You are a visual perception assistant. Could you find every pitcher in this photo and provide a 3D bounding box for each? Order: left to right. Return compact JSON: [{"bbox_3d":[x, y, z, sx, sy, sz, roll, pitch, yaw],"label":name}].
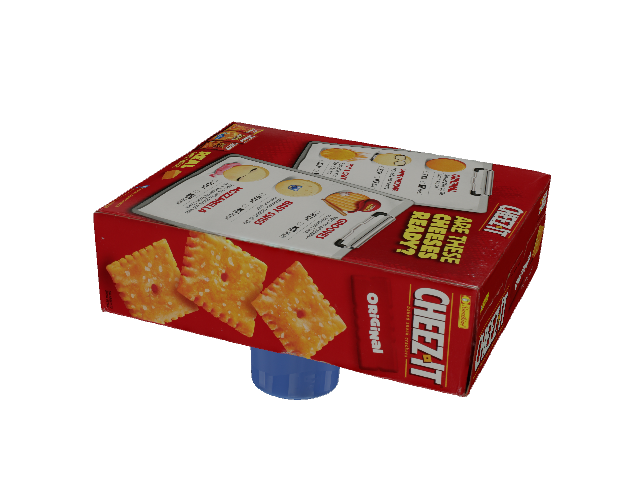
[{"bbox_3d":[-0.037,0.062,1.274,0.149,0.243,0.144,10,18,23],"label":"pitcher"}]

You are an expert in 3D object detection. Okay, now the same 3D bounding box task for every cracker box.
[{"bbox_3d":[0.006,0.002,0.608,0.214,0.072,0.164,12,27,20],"label":"cracker box"}]
